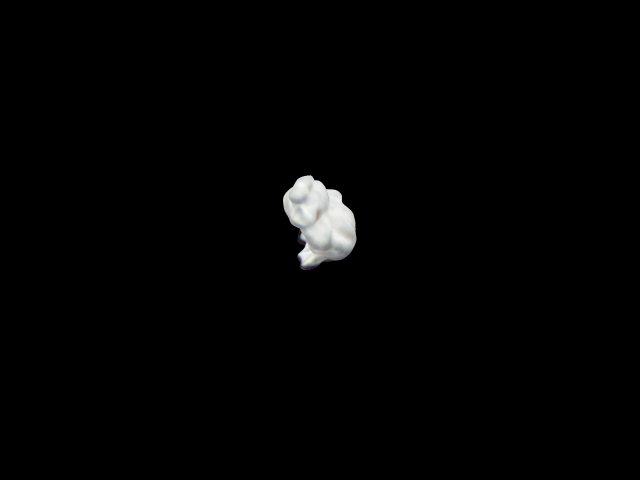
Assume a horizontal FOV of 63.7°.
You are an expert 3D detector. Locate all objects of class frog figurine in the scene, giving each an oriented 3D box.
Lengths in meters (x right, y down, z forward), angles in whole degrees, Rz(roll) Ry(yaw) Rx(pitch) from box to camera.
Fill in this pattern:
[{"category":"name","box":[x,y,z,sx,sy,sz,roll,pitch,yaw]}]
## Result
[{"category":"frog figurine","box":[0.003,-0.043,0.850,0.123,0.155,0.140,11,41,13]}]
